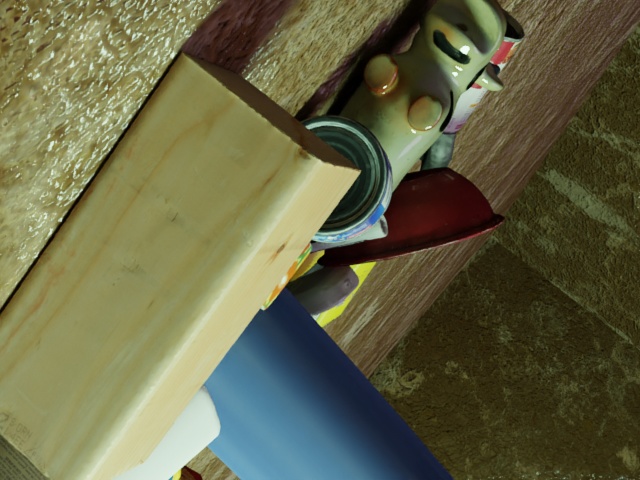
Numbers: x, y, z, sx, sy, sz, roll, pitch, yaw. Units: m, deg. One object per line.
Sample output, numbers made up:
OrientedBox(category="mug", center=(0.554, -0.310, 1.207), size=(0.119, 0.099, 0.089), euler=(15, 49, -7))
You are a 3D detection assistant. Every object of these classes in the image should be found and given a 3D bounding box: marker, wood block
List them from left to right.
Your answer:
OrientedBox(category="wood block", center=(-0.082, 0.018, 0.551), size=(0.206, 0.090, 0.090), euler=(-53, 169, 10))
OrientedBox(category="marker", center=(-0.006, 0.001, 0.841), size=(0.121, 0.020, 0.020), euler=(-13, -175, 22))

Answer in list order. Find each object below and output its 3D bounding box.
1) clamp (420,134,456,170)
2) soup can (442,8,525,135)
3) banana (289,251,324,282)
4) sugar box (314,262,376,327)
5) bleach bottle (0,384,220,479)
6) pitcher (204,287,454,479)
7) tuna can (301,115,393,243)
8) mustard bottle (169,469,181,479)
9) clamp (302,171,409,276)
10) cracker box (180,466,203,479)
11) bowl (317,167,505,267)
OrientedBox(category="clamp", center=(0.119, -0.084, 1.109), size=(0.171, 0.039, 0.120), euler=(92, -3, -68))
OrientedBox(category="soup can", center=(0.115, -0.148, 0.893), size=(0.102, 0.068, 0.068), euler=(-57, 168, 32))
OrientedBox(category="banana", center=(0.023, -0.036, 0.981), size=(0.197, 0.037, 0.070), euler=(-48, -178, -17))
OrientedBox(category="sugar box", center=(0.039, 0.017, 1.203), size=(0.176, 0.048, 0.093), euler=(-54, 169, 22))
OrientedBox(category="bleach bottle", center=(-0.181, 0.155, 0.620), size=(0.250, 0.103, 0.068), euler=(-39, 141, -25))
OrientedBox(category="pitcher", center=(-0.014, 0.133, 0.807), size=(0.149, 0.243, 0.145), euler=(-39, 168, -30))
OrientedBox(category="tuna can", center=(0.006, -0.042, 0.735), size=(0.086, 0.086, 0.033), euler=(-51, 168, 0))
OrientedBox(category="mustard bottle", center=(-0.177, 0.222, 0.935), size=(0.191, 0.058, 0.096), euler=(-42, 168, -46))
OrientedBox(category="clamp", center=(0.029, -0.016, 1.065), size=(0.210, 0.036, 0.164), euler=(-55, 168, 5))
OrientedBox(category="cracker box", center=(-0.161, 0.332, 1.052), size=(0.164, 0.072, 0.214), euler=(-52, -152, 1))
OrientedBox(category="bowl", center=(0.070, -0.024, 0.895), size=(0.162, 0.055, 0.162), euler=(-13, -174, 1))
